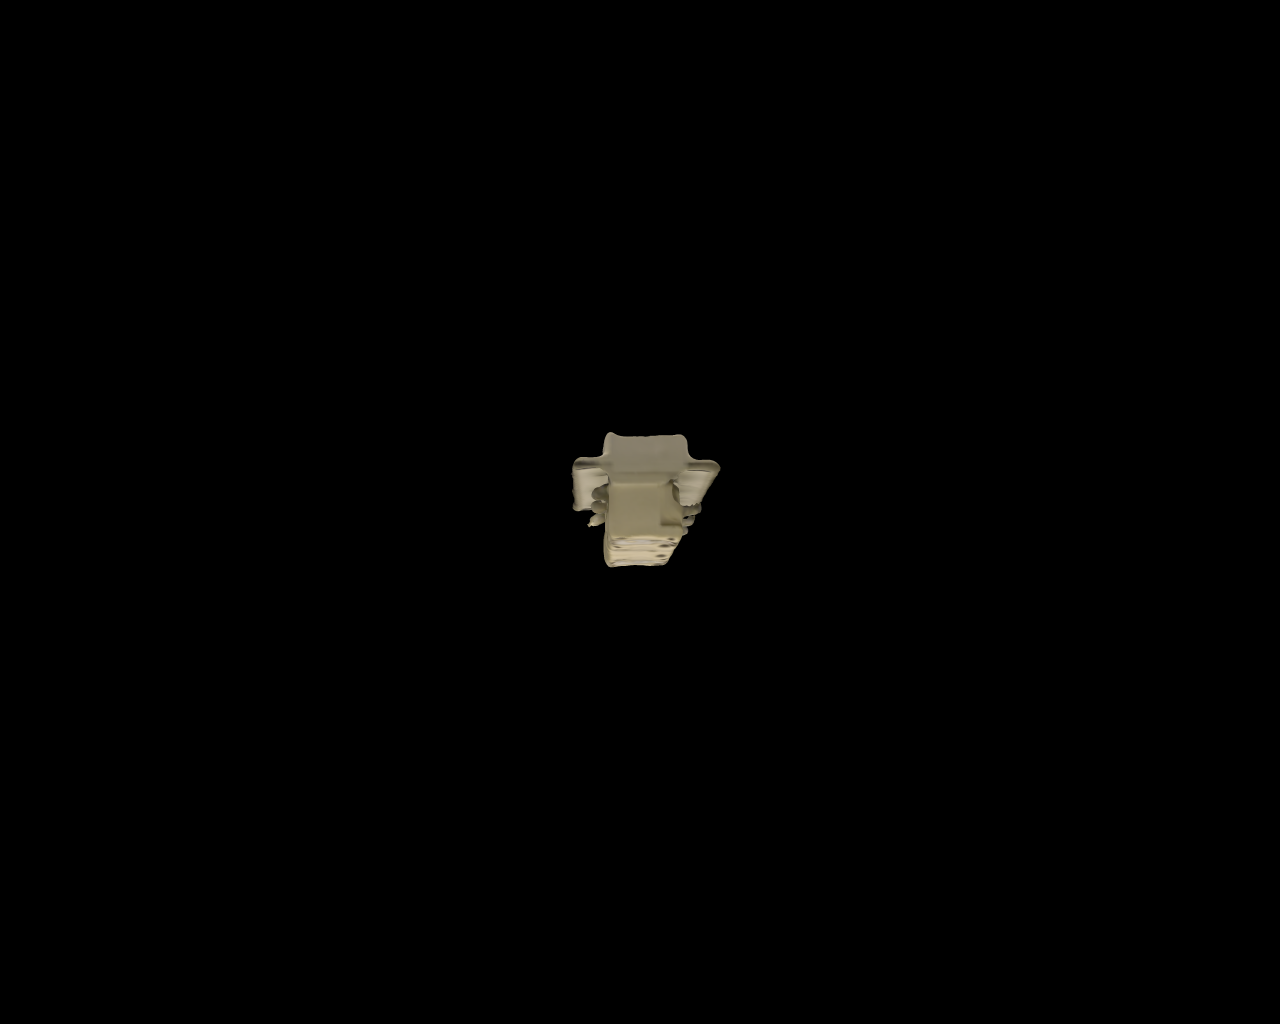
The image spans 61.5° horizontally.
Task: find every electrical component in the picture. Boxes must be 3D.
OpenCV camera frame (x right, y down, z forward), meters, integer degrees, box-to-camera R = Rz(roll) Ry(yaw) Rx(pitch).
[{"bbox_3d":[0.001,-0.003,0.650,0.079,0.063,0.121,1,-11,-4],"label":"electrical component"}]
